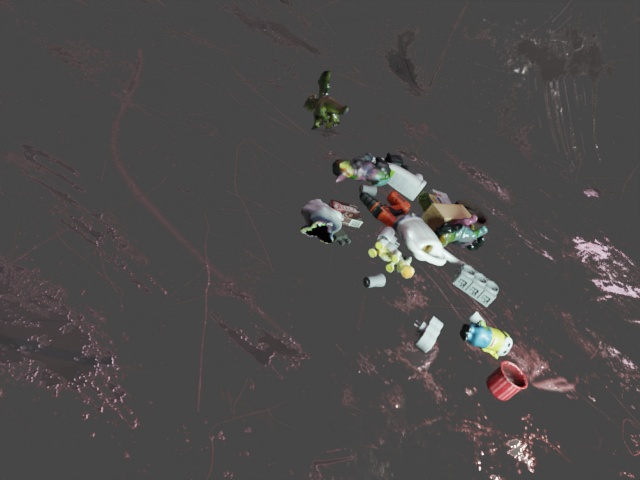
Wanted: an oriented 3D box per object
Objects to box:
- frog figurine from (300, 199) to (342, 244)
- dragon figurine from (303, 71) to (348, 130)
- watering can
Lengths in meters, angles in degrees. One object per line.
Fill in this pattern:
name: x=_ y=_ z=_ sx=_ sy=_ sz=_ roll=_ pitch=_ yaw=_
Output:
frog figurine: x=0.005 y=-0.085 z=1.696 sx=0.137 sy=0.120 sz=0.163 roll=8 pitch=49 yaw=-3
dragon figurine: x=0.025 y=-0.610 z=2.222 sx=0.122 sy=0.408 sz=0.243 roll=-6 pitch=88 yaw=-25
watering can: x=0.399 y=0.012 z=1.910 sx=0.346 sy=0.102 sz=0.229 roll=15 pitch=35 yaw=-45
